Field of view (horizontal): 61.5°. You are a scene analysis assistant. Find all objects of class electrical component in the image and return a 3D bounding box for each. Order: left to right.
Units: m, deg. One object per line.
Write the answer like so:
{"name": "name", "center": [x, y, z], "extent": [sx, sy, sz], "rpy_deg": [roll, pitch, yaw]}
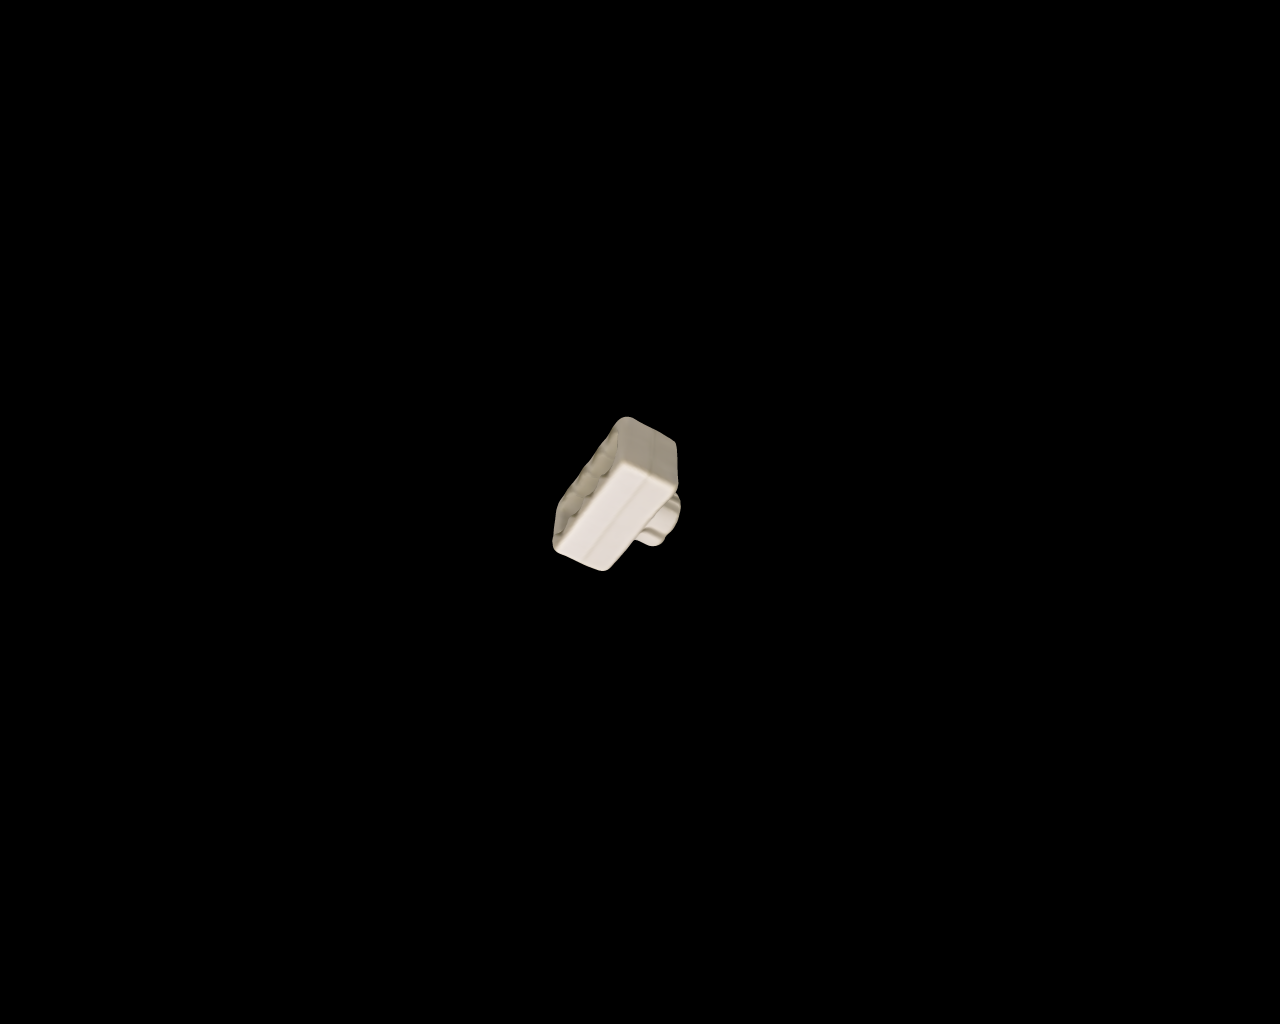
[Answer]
{"name": "electrical component", "center": [0.001, -0.003, 0.650], "extent": [0.076, 0.047, 0.083], "rpy_deg": [25, -54, -20]}
